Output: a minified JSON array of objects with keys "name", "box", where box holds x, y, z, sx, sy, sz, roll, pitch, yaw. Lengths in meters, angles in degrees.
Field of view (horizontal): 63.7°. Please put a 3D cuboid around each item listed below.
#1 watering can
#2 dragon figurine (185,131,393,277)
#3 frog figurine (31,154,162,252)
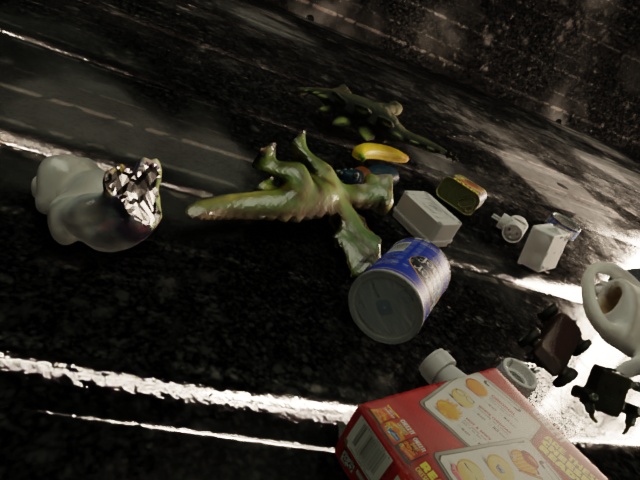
[{"name":"watering can","box":[0.563,0.176,0.901,0.224,0.101,0.356,27,42,0]},{"name":"dragon figurine","box":[0.002,-0.041,0.815,0.244,0.119,0.417,40,40,9]},{"name":"frog figurine","box":[-0.278,-0.044,0.616,0.159,0.120,0.140,-5,34,17]}]
